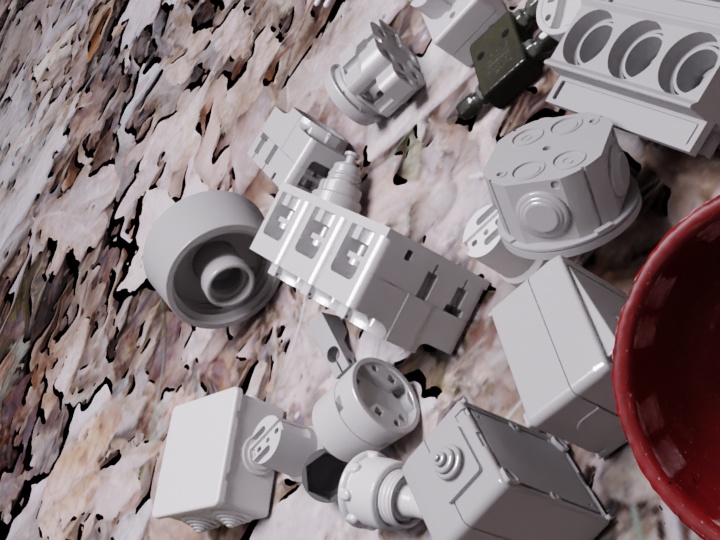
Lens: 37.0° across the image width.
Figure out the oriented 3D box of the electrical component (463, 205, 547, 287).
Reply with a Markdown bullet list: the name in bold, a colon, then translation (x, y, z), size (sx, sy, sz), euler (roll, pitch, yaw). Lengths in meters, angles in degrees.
- **electrical component**: translation (0.090, -0.015, 0.648), size (0.040, 0.046, 0.040), euler (-32, 45, 38)

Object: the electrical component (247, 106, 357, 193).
- **electrical component**: translation (-0.047, -0.095, 0.883), size (0.055, 0.050, 0.089), euler (-57, 34, 10)

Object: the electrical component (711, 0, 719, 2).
- **electrical component**: translation (0.202, -0.195, 0.616), size (0.089, 0.050, 0.055), euler (-51, 35, 17)

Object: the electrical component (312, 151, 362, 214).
- **electrical component**: translation (-0.018, -0.053, 0.825), size (0.040, 0.040, 0.078), euler (2, 69, 54)

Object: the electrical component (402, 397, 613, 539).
- **electrical component**: translation (0.067, 0.114, 0.548), size (0.061, 0.096, 0.061), euler (-52, 35, 19)

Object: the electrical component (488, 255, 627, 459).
- **electrical component**: translation (0.116, 0.038, 0.564), size (0.061, 0.062, 0.096), euler (-44, 38, 27)

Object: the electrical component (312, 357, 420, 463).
- **electrical component**: translation (0.002, 0.091, 0.689), size (0.047, 0.055, 0.055), euler (-43, 39, 34)

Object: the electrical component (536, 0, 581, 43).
- **electrical component**: translation (0.146, -0.160, 0.670), size (0.055, 0.047, 0.055), euler (-32, 45, 38)

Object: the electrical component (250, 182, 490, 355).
- **electrical component**: translation (0.000, 0.000, 0.721), size (0.150, 0.089, 0.061), euler (27, 91, 56)

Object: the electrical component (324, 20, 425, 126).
- **electrical component**: translation (0.009, -0.150, 0.840), size (0.057, 0.058, 0.078), euler (-40, 40, 26)

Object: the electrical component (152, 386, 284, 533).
- **electrical component**: translation (-0.104, 0.143, 0.802), size (0.100, 0.048, 0.099), euler (-22, 51, 45)

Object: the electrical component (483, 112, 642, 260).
- **electrical component**: translation (0.109, -0.046, 0.589), size (0.080, 0.051, 0.080), euler (-19, 30, 11)

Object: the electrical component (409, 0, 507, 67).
- **electrical component**: translation (0.062, -0.198, 0.783), size (0.047, 0.077, 0.065), euler (-44, 38, 27)

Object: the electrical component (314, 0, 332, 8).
- **electrical component**: translation (-0.018, -0.272, 0.970), size (0.077, 0.043, 0.079), euler (30, 93, 56)

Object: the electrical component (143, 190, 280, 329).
- **electrical component**: translation (-0.114, -0.003, 0.865), size (0.108, 0.108, 0.060), euler (-54, 41, 13)

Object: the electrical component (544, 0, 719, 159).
- **electrical component**: translation (0.168, -0.107, 0.591), size (0.078, 0.063, 0.121), euler (-60, 34, 5)

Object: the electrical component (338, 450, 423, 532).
- **electrical component**: translation (0.021, 0.136, 0.644), size (0.062, 0.048, 0.048), euler (2, 70, 47)

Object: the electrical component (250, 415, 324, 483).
- **electrical component**: translation (-0.047, 0.123, 0.740), size (0.040, 0.046, 0.040), euler (-32, 45, 38)
